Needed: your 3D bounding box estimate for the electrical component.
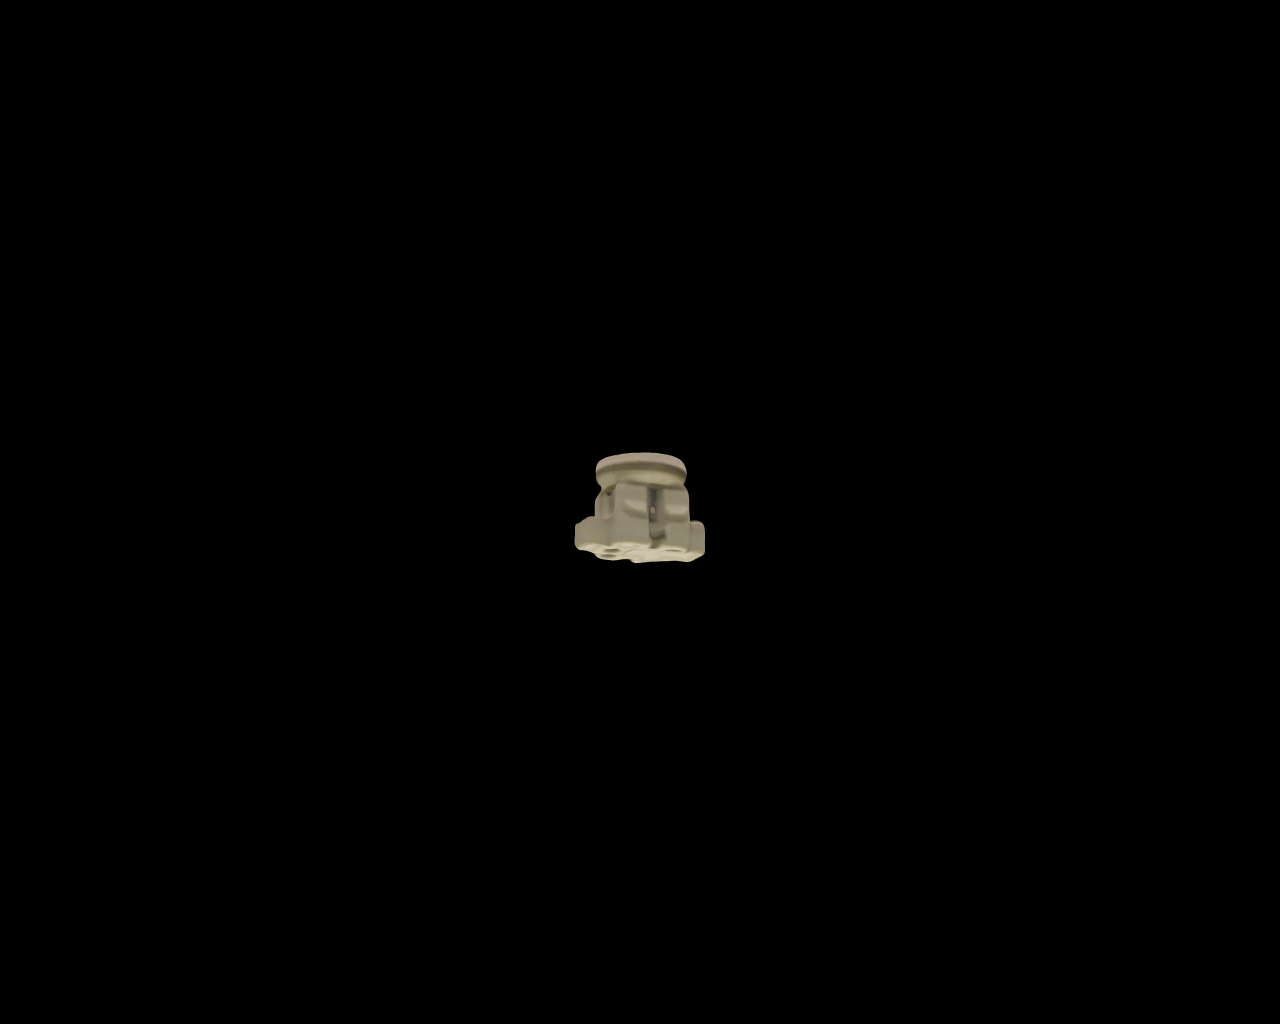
[{"bbox_3d":[0.001,-0.003,0.650,0.078,0.057,0.058,6,-15,-22],"label":"electrical component"}]
